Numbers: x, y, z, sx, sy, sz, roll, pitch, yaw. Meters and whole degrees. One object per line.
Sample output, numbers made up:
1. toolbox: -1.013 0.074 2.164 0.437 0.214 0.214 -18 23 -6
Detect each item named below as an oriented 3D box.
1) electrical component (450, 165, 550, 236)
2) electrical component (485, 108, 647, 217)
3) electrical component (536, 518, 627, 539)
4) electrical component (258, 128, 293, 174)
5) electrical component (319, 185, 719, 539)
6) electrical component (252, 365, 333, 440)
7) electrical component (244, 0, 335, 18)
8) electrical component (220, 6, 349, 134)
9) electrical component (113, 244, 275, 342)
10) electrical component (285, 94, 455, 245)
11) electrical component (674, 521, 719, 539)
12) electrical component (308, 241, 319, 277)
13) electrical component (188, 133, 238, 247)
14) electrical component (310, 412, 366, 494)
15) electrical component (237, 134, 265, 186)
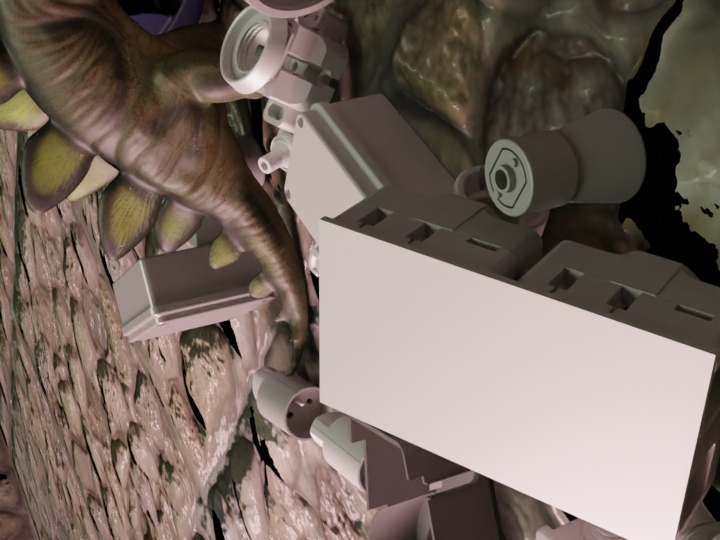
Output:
1. electrical component: 0.066 -0.021 0.552 0.055 0.055 0.047 54 143 34
2. electrical component: 0.090 -0.046 0.483 0.044 0.065 0.044 36 133 52
3. electrical component: 0.133 0.178 0.538 0.100 0.048 0.099 34 133 52
4. electrical component: -0.042 -0.081 0.710 0.035 0.061 0.035 26 134 31
5. electrical component: 0.074 0.037 0.498 0.186 0.060 0.105 20 125 29
6. electrical component: -0.060 0.104 0.869 0.081 0.043 0.043 20 121 58
7. electrical component: -0.035 -0.191 0.596 0.060 0.108 0.108 50 145 28
8. electrical component: -0.049 -0.131 0.671 0.058 0.057 0.078 33 101 50
9. electrical component: -0.141 0.016 0.903 0.109 0.109 0.056 -26 78 63
10. electrical component: 0.006 -0.043 0.648 0.113 0.057 0.078 55 147 33
11. electrical component: 0.161 0.141 0.432 0.051 0.080 0.080 -27 80 57
12. electrical component: 0.000 0.000 0.700 0.062 0.048 0.048 47 143 30
13. electrical component: -0.133 -0.070 0.898 0.050 0.056 0.089 32 132 53
14. electrical component: -0.004 0.127 0.774 0.081 0.043 0.043 26 127 56
15. electrical component: -0.109 -0.080 0.847 0.045 0.055 0.045 38 136 49
